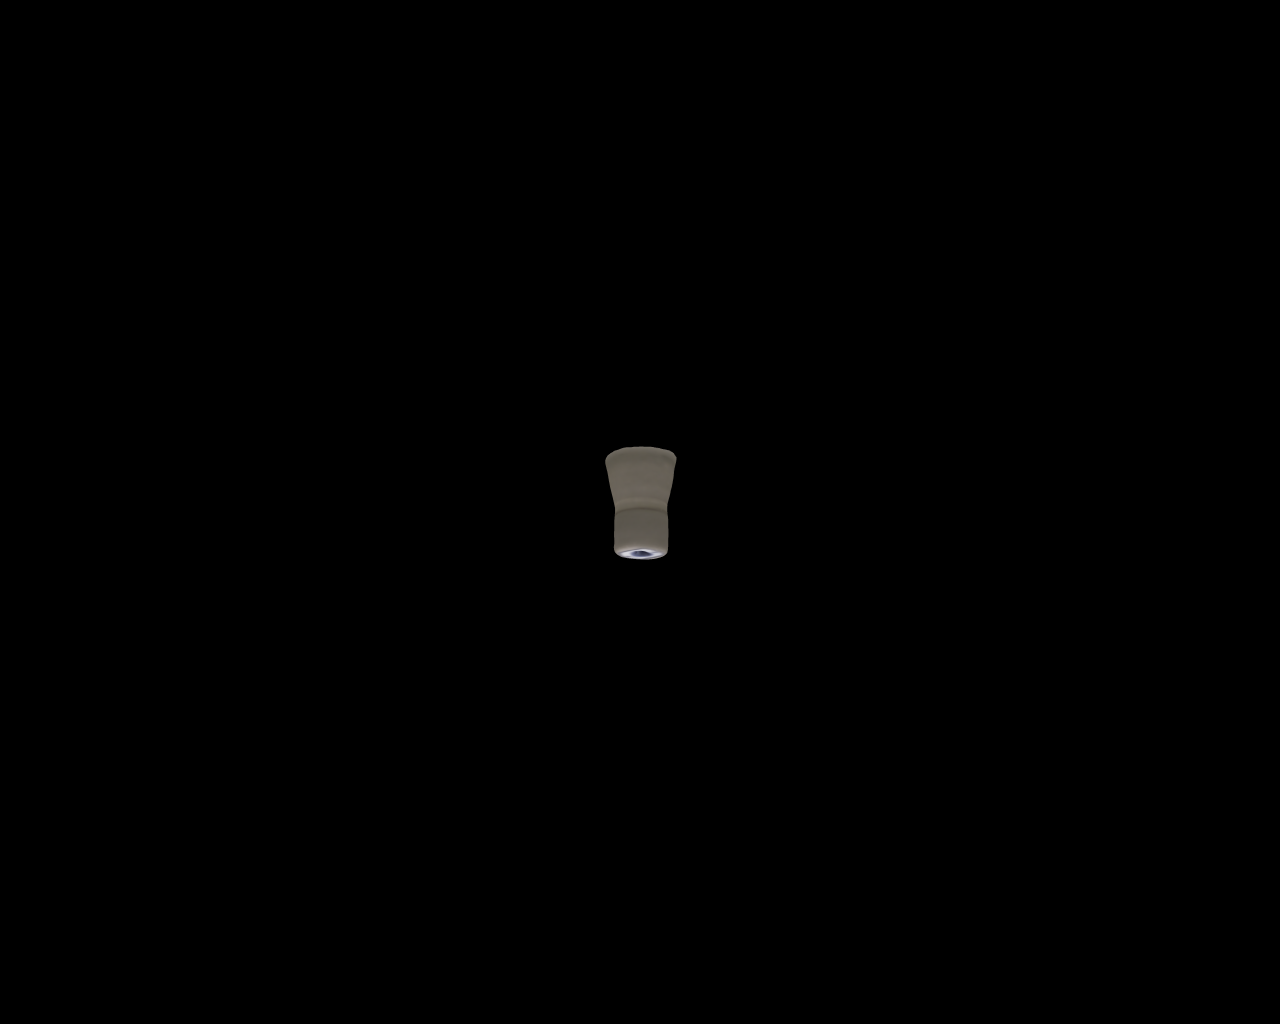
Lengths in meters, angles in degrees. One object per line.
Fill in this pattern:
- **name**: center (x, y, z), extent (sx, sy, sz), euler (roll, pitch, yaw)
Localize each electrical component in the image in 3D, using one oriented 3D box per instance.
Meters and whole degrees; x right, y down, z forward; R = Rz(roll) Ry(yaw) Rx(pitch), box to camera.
- **electrical component**: center (0.001, -0.003, 0.650), extent (0.044, 0.065, 0.044), euler (0, -16, 0)
